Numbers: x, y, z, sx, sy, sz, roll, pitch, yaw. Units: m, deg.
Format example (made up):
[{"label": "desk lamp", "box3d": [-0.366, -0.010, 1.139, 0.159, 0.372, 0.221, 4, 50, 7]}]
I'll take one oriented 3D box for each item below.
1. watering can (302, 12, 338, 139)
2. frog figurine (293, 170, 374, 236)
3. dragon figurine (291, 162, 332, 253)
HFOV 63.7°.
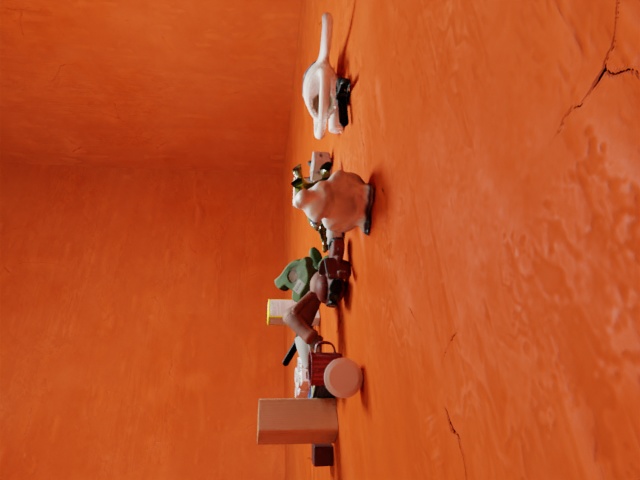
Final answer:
[{"label": "watering can", "box3d": [0.008, -0.467, 1.470, 0.228, 0.104, 0.341, -103, 15, -65]}, {"label": "frog figurine", "box3d": [0.023, -0.078, 1.058, 0.134, 0.159, 0.126, 100, 171, -46]}, {"label": "dragon figurine", "box3d": [0.004, -0.073, 1.447, 0.420, 0.122, 0.237, -89, -15, -52]}]
